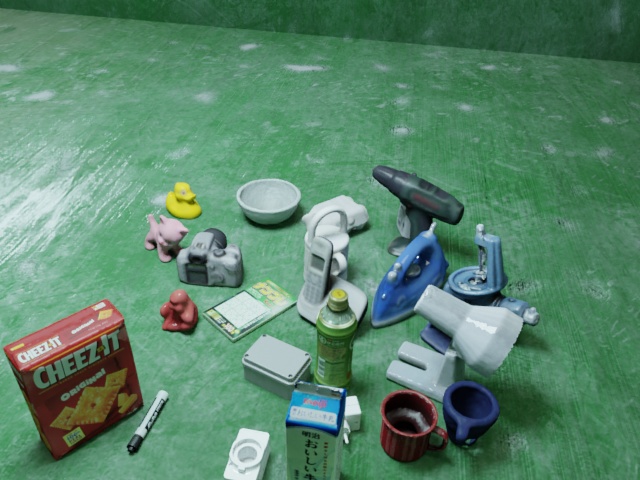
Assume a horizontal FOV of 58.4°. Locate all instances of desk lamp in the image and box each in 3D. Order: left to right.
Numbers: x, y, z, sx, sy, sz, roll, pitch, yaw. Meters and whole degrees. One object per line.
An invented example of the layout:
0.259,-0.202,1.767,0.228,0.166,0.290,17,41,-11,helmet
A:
0.234,0.186,1.014,0.202,0.214,0.118,18,39,21,desk lamp

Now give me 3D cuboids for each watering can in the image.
0.010,0.005,1.266,0.172,0.194,0.101,28,43,31,watering can

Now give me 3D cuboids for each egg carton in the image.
0.046,-0.055,1.459,0.151,0.069,0.107,-23,43,-32,egg carton

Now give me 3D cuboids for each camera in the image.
-0.240,0.026,1.299,0.143,0.101,0.137,5,36,3,camera

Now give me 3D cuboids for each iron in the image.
0.189,0.069,1.235,0.118,0.141,0.259,23,40,26,iron

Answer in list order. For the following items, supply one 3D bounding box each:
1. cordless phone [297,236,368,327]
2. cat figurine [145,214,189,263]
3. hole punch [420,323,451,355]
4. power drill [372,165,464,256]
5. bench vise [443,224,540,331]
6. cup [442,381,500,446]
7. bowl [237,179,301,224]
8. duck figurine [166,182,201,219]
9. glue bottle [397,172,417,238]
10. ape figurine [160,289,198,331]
0.028,0.091,1.156,0.147,0.185,0.094,23,40,26,cordless phone
-0.360,-0.017,1.337,0.127,0.118,0.067,30,44,33,cat figurine
0.266,0.167,1.148,0.101,0.091,0.108,-26,45,-34,hole punch
0.219,-0.057,1.355,0.229,0.208,0.076,19,39,22,power drill
0.358,0.082,1.162,0.206,0.220,0.122,22,40,24,bench vise
0.240,0.307,0.948,0.091,0.095,0.118,16,38,17,cup
-0.133,-0.089,1.489,0.167,0.075,0.167,2,36,-1,bowl
-0.359,-0.111,1.495,0.104,0.086,0.078,24,41,26,duck figurine
0.225,-0.091,1.432,0.037,0.173,0.078,-3,36,-8,glue bottle
-0.281,0.138,1.149,0.076,0.092,0.077,-26,44,-34,ape figurine
